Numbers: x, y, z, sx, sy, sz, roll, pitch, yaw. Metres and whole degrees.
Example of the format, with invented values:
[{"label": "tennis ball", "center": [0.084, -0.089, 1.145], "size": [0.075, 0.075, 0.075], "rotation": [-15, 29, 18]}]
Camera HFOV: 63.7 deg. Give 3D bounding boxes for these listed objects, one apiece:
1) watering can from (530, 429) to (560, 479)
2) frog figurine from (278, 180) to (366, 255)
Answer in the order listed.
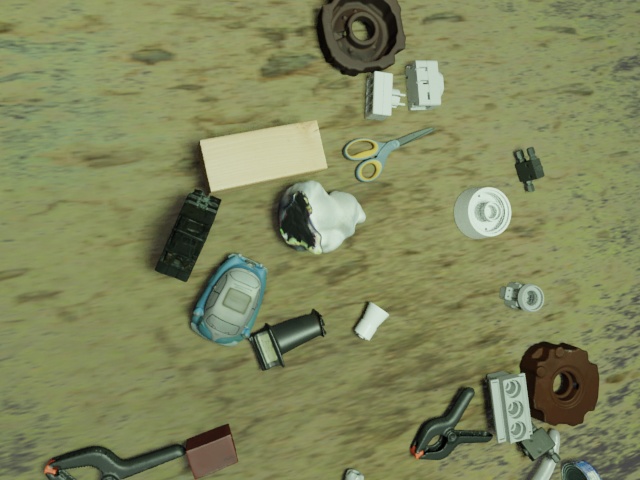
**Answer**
[{"label": "watering can", "center": [0.418, 0.567, 1.019], "size": [0.224, 0.102, 0.352], "rotation": [0, 73, -14]}, {"label": "frog figurine", "center": [0.003, -0.048, 0.949], "size": [0.161, 0.121, 0.138], "rotation": [-27, 87, -51]}]
